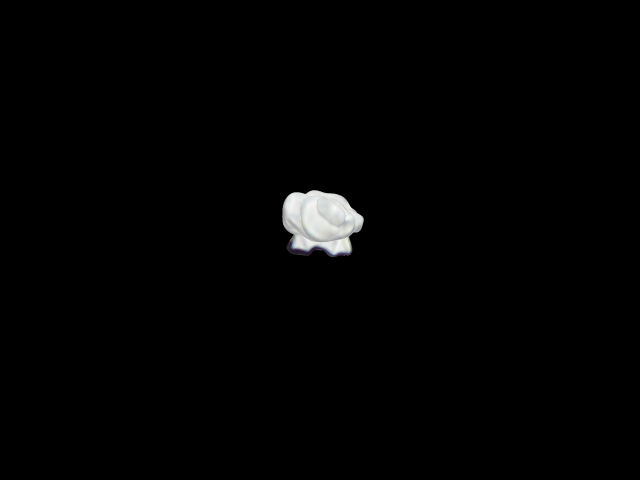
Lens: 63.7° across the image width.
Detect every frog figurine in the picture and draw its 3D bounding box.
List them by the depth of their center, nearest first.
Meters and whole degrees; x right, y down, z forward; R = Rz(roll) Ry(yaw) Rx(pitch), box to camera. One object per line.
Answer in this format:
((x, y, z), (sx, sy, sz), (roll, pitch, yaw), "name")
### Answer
((0.003, -0.043, 0.850), (0.138, 0.125, 0.156), (21, -26, 11), "frog figurine")
